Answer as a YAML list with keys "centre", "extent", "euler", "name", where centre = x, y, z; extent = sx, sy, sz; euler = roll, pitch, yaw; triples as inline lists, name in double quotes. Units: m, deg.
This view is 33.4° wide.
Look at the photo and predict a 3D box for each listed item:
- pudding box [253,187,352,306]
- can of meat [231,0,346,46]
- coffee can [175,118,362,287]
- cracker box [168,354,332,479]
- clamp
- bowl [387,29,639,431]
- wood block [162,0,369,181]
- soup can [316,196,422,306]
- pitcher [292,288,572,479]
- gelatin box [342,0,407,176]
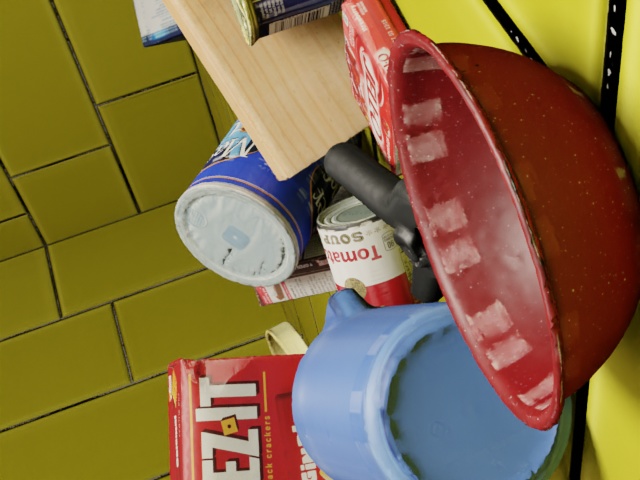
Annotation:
- centre: [-0.006, 0.001, 0.897]
  extent: [0.113, 0.090, 0.039]
  euler: [-73, -36, -54]
  name: "pudding box"
- centre: [-0.021, -0.181, 0.653]
  extent: [0.057, 0.084, 0.102]
  euler: [113, 137, -82]
  name: "can of meat"
- centre: [-0.038, -0.047, 0.848]
  extent: [0.103, 0.103, 0.140]
  euler: [75, -147, -41]
  name: "coffee can"
- centre: [0.001, 0.165, 0.778]
  extent: [0.072, 0.213, 0.164]
  euler: [143, 126, -71]
  name: "cracker box"
- centre: [0.066, 0.003, 0.617]
  extent: [0.120, 0.039, 0.172]
  euler: [50, 173, -24]
  name: "clamp"
- centre: [0.080, -0.011, 0.414]
  extent: [0.162, 0.055, 0.162]
  euler: [161, 90, -84]
  name: "bowl"
- centre: [-0.045, -0.150, 0.733]
  extent: [0.206, 0.090, 0.091]
  euler: [57, 177, -6]
  name: "wood block"
- centre: [0.043, 0.022, 0.807]
  extent: [0.068, 0.068, 0.102]
  euler: [-125, 17, -71]
  name: "soup can"
- centre: [0.065, 0.108, 0.638]
  extent: [0.243, 0.149, 0.145]
  euler: [134, 158, -80]
  name: "pitcher"
- centre: [0.041, -0.092, 0.637]
  extent: [0.089, 0.030, 0.073]
  euler: [79, 169, -60]
  name: "gelatin box"
